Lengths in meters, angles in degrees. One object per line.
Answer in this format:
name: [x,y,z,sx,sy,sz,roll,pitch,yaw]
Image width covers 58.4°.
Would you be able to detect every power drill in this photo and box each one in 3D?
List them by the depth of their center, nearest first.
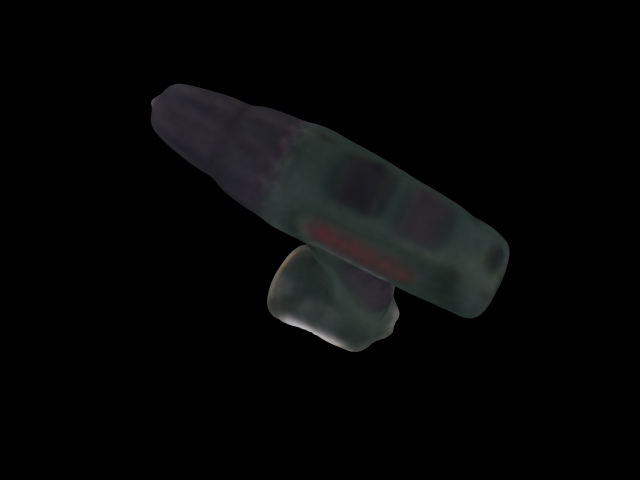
power drill: [0.004,0.001,0.400,0.229,0.208,0.076,21,65,11]
